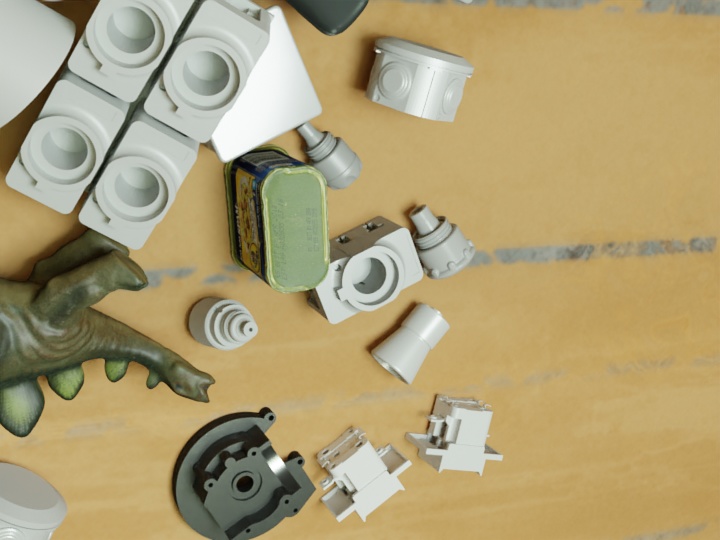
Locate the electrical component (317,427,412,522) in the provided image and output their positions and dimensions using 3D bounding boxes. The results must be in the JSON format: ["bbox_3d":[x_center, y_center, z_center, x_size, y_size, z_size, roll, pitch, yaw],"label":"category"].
[{"bbox_3d":[-0.001,0.176,0.942,0.081,0.042,0.063,-37,114,-11],"label":"electrical component"}]

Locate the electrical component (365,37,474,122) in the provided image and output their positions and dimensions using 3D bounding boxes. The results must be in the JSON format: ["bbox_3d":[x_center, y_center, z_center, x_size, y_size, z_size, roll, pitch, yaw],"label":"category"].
[{"bbox_3d":[0.046,-0.151,0.849,0.080,0.080,0.051,9,106,-26],"label":"electrical component"}]

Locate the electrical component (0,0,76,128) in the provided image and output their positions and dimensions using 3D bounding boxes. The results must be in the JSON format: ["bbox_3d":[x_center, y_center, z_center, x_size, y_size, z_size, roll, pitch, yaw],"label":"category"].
[{"bbox_3d":[-0.240,-0.139,0.714,0.064,0.099,0.099,34,89,-22],"label":"electrical component"}]

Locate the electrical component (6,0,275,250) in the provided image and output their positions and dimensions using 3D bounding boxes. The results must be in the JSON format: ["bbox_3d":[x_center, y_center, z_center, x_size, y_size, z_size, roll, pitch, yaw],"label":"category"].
[{"bbox_3d":[-0.152,-0.116,0.736,0.105,0.060,0.186,28,114,-18],"label":"electrical component"}]

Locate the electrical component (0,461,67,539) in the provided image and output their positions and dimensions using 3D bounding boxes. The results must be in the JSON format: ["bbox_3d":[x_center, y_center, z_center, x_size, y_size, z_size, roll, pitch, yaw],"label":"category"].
[{"bbox_3d":[-0.266,0.183,0.806,0.080,0.080,0.051,25,99,-28],"label":"electrical component"}]

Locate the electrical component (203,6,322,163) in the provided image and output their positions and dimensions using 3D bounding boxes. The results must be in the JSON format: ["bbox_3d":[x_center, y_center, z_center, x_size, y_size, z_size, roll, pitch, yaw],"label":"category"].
[{"bbox_3d":[-0.089,-0.141,0.808,0.100,0.048,0.099,-29,114,-14],"label":"electrical component"}]

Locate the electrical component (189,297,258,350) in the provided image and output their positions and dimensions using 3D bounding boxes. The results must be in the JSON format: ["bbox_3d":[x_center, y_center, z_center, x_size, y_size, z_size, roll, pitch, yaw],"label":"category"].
[{"bbox_3d":[-0.103,0.043,0.842,0.040,0.078,0.040,-2,94,-33],"label":"electrical component"}]

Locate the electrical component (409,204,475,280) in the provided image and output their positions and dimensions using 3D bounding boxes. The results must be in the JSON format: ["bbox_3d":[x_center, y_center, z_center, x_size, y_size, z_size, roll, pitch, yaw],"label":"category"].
[{"bbox_3d":[0.065,-0.026,0.913,0.048,0.048,0.062,-38,109,-10],"label":"electrical component"}]

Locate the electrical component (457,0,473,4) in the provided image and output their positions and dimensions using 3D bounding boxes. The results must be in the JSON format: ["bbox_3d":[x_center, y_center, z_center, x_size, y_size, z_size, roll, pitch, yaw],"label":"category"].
[{"bbox_3d":[0.057,-0.265,0.837,0.100,0.048,0.099,19,97,-27],"label":"electrical component"}]

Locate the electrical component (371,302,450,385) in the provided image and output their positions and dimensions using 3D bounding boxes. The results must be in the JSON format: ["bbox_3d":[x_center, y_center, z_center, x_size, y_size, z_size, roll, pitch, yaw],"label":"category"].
[{"bbox_3d":[0.046,0.061,0.932,0.065,0.044,0.044,-50,118,-9],"label":"electrical component"}]

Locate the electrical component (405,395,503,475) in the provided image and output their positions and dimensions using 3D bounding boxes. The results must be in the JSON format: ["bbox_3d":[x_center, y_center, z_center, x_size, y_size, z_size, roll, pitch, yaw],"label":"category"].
[{"bbox_3d":[0.088,0.148,0.974,0.081,0.042,0.063,10,99,-27],"label":"electrical component"}]

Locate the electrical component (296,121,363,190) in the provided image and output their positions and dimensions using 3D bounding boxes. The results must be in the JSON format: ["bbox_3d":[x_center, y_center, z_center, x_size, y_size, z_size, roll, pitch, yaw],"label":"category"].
[{"bbox_3d":[-0.027,-0.094,0.857,0.035,0.035,0.061,-45,115,-6],"label":"electrical component"}]

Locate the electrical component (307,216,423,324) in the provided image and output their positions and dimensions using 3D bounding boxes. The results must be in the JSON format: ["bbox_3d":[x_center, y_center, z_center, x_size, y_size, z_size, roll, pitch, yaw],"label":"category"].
[{"bbox_3d":[0.000,0.000,0.884,0.089,0.056,0.050,-27,114,-15],"label":"electrical component"}]
